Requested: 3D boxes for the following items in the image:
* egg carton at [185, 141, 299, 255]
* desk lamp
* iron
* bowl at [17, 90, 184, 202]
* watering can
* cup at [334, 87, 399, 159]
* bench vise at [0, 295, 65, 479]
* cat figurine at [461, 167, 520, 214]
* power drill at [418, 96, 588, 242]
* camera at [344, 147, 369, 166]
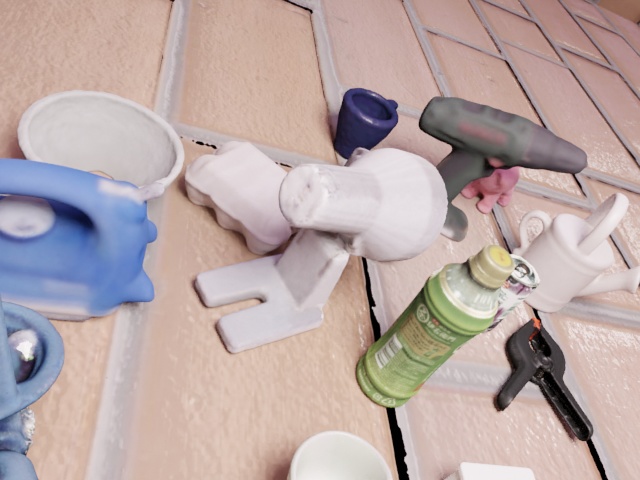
[{"bbox_3d":[-0.086,-0.054,0.698,0.150,0.069,0.107,38,41,7],"label":"egg carton"},{"bbox_3d":[0.005,0.002,0.589,0.204,0.213,0.117,-13,57,-39],"label":"desk lamp"},{"bbox_3d":[-0.266,-0.020,0.499,0.259,0.141,0.118,9,45,-24],"label":"iron"},{"bbox_3d":[-0.240,-0.086,0.631,0.168,0.074,0.167,17,43,-16],"label":"bowl"},{"bbox_3d":[0.373,0.013,0.818,0.173,0.194,0.101,25,41,-7],"label":"watering can"},{"bbox_3d":[0.070,-0.177,0.896,0.091,0.095,0.118,46,43,16],"label":"cup"},{"bbox_3d":[-0.206,0.094,0.364,0.207,0.219,0.122,44,42,15],"label":"bench vise"},{"bbox_3d":[0.299,-0.107,0.950,0.128,0.117,0.067,-24,64,-44],"label":"cat figurine"},{"bbox_3d":[0.228,-0.100,0.831,0.230,0.208,0.076,28,41,-4],"label":"power drill"},{"bbox_3d":[0.092,-0.050,0.780,0.143,0.100,0.137,25,41,-7],"label":"camera"}]
